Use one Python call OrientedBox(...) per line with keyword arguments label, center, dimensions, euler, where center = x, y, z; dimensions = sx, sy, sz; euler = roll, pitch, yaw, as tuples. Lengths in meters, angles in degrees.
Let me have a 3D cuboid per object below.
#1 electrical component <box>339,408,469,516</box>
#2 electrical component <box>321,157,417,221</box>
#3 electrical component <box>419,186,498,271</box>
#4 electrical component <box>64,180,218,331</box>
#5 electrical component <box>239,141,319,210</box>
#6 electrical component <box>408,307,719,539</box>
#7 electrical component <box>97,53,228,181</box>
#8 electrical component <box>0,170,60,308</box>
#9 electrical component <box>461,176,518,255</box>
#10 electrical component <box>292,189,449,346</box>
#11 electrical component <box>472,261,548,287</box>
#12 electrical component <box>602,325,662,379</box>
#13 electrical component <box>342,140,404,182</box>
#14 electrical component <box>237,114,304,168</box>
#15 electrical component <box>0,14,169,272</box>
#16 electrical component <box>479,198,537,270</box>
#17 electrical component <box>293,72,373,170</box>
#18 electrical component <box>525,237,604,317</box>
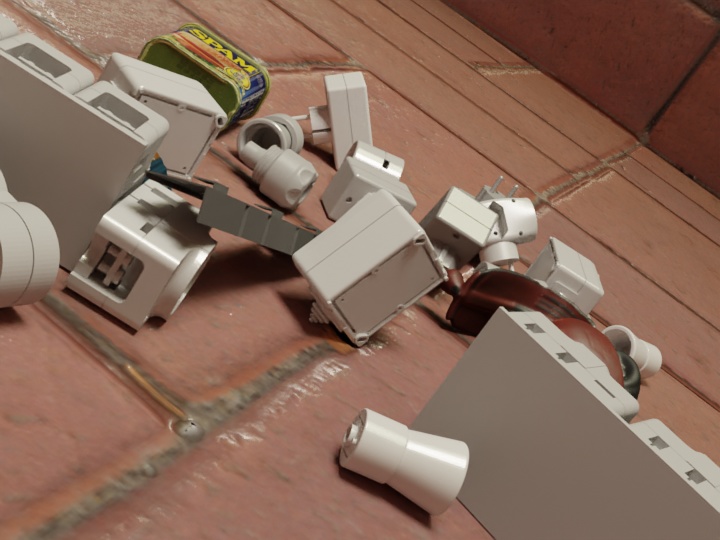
OrientedBox(label="electrical component", center=(0.022, 0.104, 0.598), dimensions=(0.065, 0.044, 0.044), euler=(25, 21, -11))
OrientedBox(label="electrical component", center=(0.011, -0.050, 0.924), dimensions=(0.066, 0.047, 0.076), euler=(24, 22, -26))
OrientedBox(label="electrical component", center=(0.066, -0.014, 0.901), dimensions=(0.047, 0.083, 0.075), euler=(32, 58, -5))
OrientedBox(label="electrical component", center=(-0.120, -0.008, 0.617), dimensions=(0.056, 0.050, 0.089), euler=(33, 19, -5))
OrientedBox(label="electrical component", center=(-0.069, -0.081, 0.875), dimensions=(0.062, 0.043, 0.043), euler=(35, 20, 5))
OrientedBox(label="electrical component", center=(0.129, 0.121, 0.628), dimensions=(0.186, 0.105, 0.060), euler=(45, 22, 27))
OrientedBox(label="electrical component", center=(-0.158, -0.114, 0.783), dimensions=(0.096, 0.061, 0.061), euler=(13, 29, -46))
OrientedBox(label="electrical component", center=(-0.216, -0.034, 0.521), dimensions=(0.138, 0.052, 0.074), euler=(42, 21, 20))
OrientedBox(label="electrical component", center=(0.129, -0.059, 1.085), dimensions=(0.066, 0.076, 0.047), euler=(28, 21, -16))
OrientedBox(label="electrical component", center=(0.000, 0.000, 0.734), dimensions=(0.061, 0.096, 0.061), euler=(51, -4, 39))
OrientedBox(label="electrical component", center=(0.130, 0.019, 0.962), dimensions=(0.065, 0.044, 0.044), euler=(23, 22, -17))
OrientedBox(label="electrical component", center=(0.257, 0.081, 1.020), dimensions=(0.065, 0.044, 0.044), euler=(21, 23, -44))
OrientedBox(label="electrical component", center=(0.007, -0.088, 0.995), dimensions=(0.047, 0.055, 0.055), euler=(26, 21, -11))
OrientedBox(label="electrical component", center=(-0.076, -0.111, 0.930), dimensions=(0.045, 0.045, 0.055), euler=(36, 19, 5))
OrientedBox(label="electrical component", center=(-0.197, -0.082, 0.608), dimensions=(0.150, 0.089, 0.061), euler=(32, 20, -6))
OrientedBox(label="electrical component", center=(0.131, -0.026, 1.037), dimensions=(0.043, 0.077, 0.079), euler=(119, -40, -76))
OrientedBox(label="electrical component", center=(-0.029, -0.142, 1.047), dimensions=(0.076, 0.083, 0.047), euler=(-8, 27, -2))
OrientedBox(label="electrical component", center=(0.192, 0.021, 1.021), dimensions=(0.061, 0.061, 0.096), euler=(32, 20, -7))
